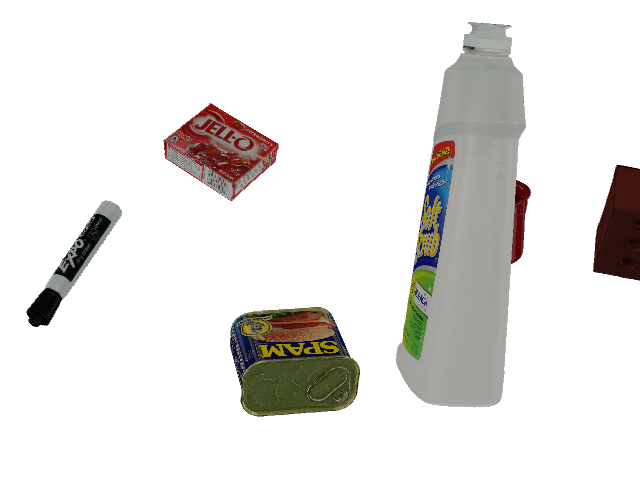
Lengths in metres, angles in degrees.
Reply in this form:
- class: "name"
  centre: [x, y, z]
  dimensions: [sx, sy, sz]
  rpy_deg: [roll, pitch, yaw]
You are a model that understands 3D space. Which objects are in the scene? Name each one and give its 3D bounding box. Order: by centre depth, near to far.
- class: "bleach bottle"
  centre: [0.099, -0.020, 0.725]
  dimensions: [0.068, 0.251, 0.102]
  rpy_deg: [3, 13, -7]
- class: "marker"
  centre: [-0.189, 0.018, 0.820]
  dimensions: [0.020, 0.121, 0.020]
  rpy_deg: [17, -37, 13]
- class: "foam brick"
  centre: [0.259, -0.013, 0.877]
  dimensions: [0.053, 0.051, 0.078]
  rpy_deg: [11, -43, 9]
- class: "can of meat"
  centre: [-0.026, 0.103, 0.933]
  dimensions: [0.102, 0.057, 0.084]
  rpy_deg: [-2, 29, -13]
- class: "gelatin box"
  centre: [-0.099, -0.089, 1.056]
  dimensions: [0.089, 0.030, 0.073]
  rpy_deg: [33, 53, 17]
- class: "mug"
  centre: [0.203, -0.025, 1.247]
  dimensions: [0.093, 0.081, 0.117]
  rpy_deg: [19, 33, 38]
